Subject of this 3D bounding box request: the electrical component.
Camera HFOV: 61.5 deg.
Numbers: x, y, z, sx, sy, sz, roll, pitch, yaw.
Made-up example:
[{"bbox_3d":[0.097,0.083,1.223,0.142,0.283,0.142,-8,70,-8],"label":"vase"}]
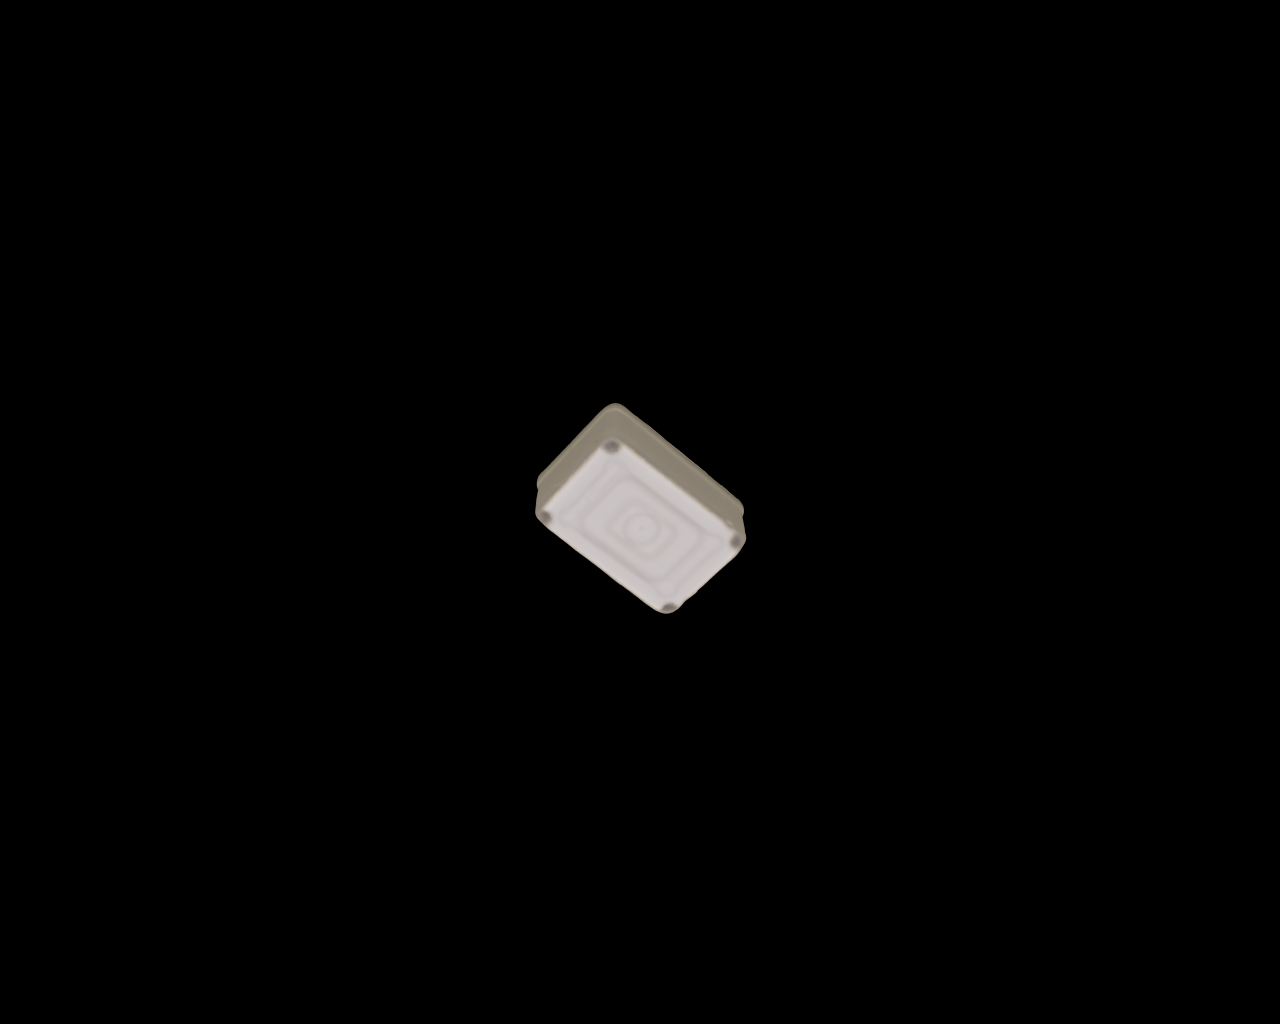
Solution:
[{"bbox_3d":[0.001,-0.003,0.650,0.113,0.078,0.057,38,22,-18],"label":"electrical component"}]
